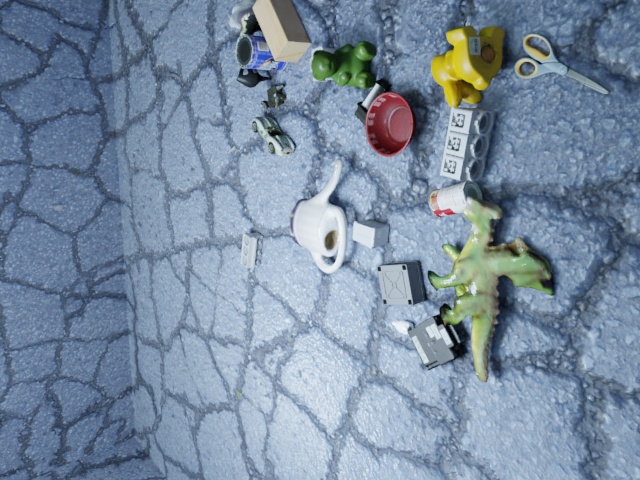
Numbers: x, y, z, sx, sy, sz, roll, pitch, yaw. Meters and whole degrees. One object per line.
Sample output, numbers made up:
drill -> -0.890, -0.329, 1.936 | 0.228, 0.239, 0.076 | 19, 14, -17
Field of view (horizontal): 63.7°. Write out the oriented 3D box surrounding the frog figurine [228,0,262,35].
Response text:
frog figurine -> -0.243, -0.754, 1.705 | 0.136, 0.121, 0.163 | -36, 56, 13

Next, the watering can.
watering can -> 0.005, -0.077, 1.528 | 0.225, 0.104, 0.344 | 17, 110, 49

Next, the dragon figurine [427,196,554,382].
dragon figurine -> 0.382, 0.102, 1.118 | 0.240, 0.123, 0.411 | -22, 89, 42
